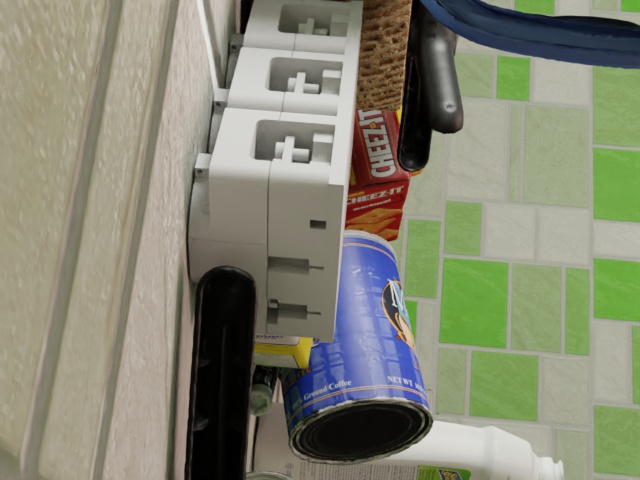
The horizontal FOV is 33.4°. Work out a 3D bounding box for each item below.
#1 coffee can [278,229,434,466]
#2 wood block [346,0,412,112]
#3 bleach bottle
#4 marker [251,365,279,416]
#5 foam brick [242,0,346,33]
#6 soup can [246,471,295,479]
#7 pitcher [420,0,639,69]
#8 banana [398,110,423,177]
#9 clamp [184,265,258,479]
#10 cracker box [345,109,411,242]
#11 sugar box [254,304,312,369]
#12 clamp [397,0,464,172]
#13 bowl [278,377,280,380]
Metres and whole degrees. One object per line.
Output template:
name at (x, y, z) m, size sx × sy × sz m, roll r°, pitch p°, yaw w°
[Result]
coffee can at (0.018, 0.078, 0.775) m, size 0.103 × 0.102 × 0.140 m, roll 92°, pitch -10°, yaw -55°
wood block at (0.013, -0.138, 0.732) m, size 0.206 × 0.090 × 0.091 m, roll -75°, pitch 170°, yaw -82°
bleach bottle at (0.072, 0.191, 0.887) m, size 0.068 × 0.251 × 0.103 m, roll -83°, pitch 177°, yaw -48°
marker at (-0.040, 0.098, 0.789) m, size 0.121 × 0.020 × 0.020 m, roll -78°, pitch 172°, yaw -75°
foam brick at (-0.013, -0.117, 0.587) m, size 0.078 × 0.051 × 0.053 m, roll -82°, pitch 176°, yaw -63°
soup can at (-0.029, 0.169, 0.569) m, size 0.102 × 0.068 × 0.068 m, roll 90°, pitch 5°, yaw -62°
pitcher at (0.086, -0.182, 0.516) m, size 0.149 × 0.243 × 0.145 m, roll -82°, pitch 176°, yaw -52°
banana at (0.067, -0.158, 1.033) m, size 0.070 × 0.037 × 0.198 m, roll -115°, pitch -168°, yaw -58°
clamp at (-0.045, 0.125, 0.440) m, size 0.210 × 0.036 × 0.164 m, roll 96°, pitch 0°, yaw -51°
cracker box at (0.029, -0.093, 0.976) m, size 0.214 × 0.072 × 0.164 m, roll 88°, pitch -11°, yaw -77°
sugar box at (-0.026, 0.022, 0.645) m, size 0.176 × 0.048 × 0.093 m, roll 91°, pitch 4°, yaw -77°
clamp at (0.082, -0.139, 0.772) m, size 0.120 × 0.039 × 0.171 m, roll 174°, pitch -83°, yaw -76°
bowl at (-0.013, 0.079, 0.990) m, size 0.162 × 0.055 × 0.162 m, roll 6°, pitch 89°, yaw -88°
